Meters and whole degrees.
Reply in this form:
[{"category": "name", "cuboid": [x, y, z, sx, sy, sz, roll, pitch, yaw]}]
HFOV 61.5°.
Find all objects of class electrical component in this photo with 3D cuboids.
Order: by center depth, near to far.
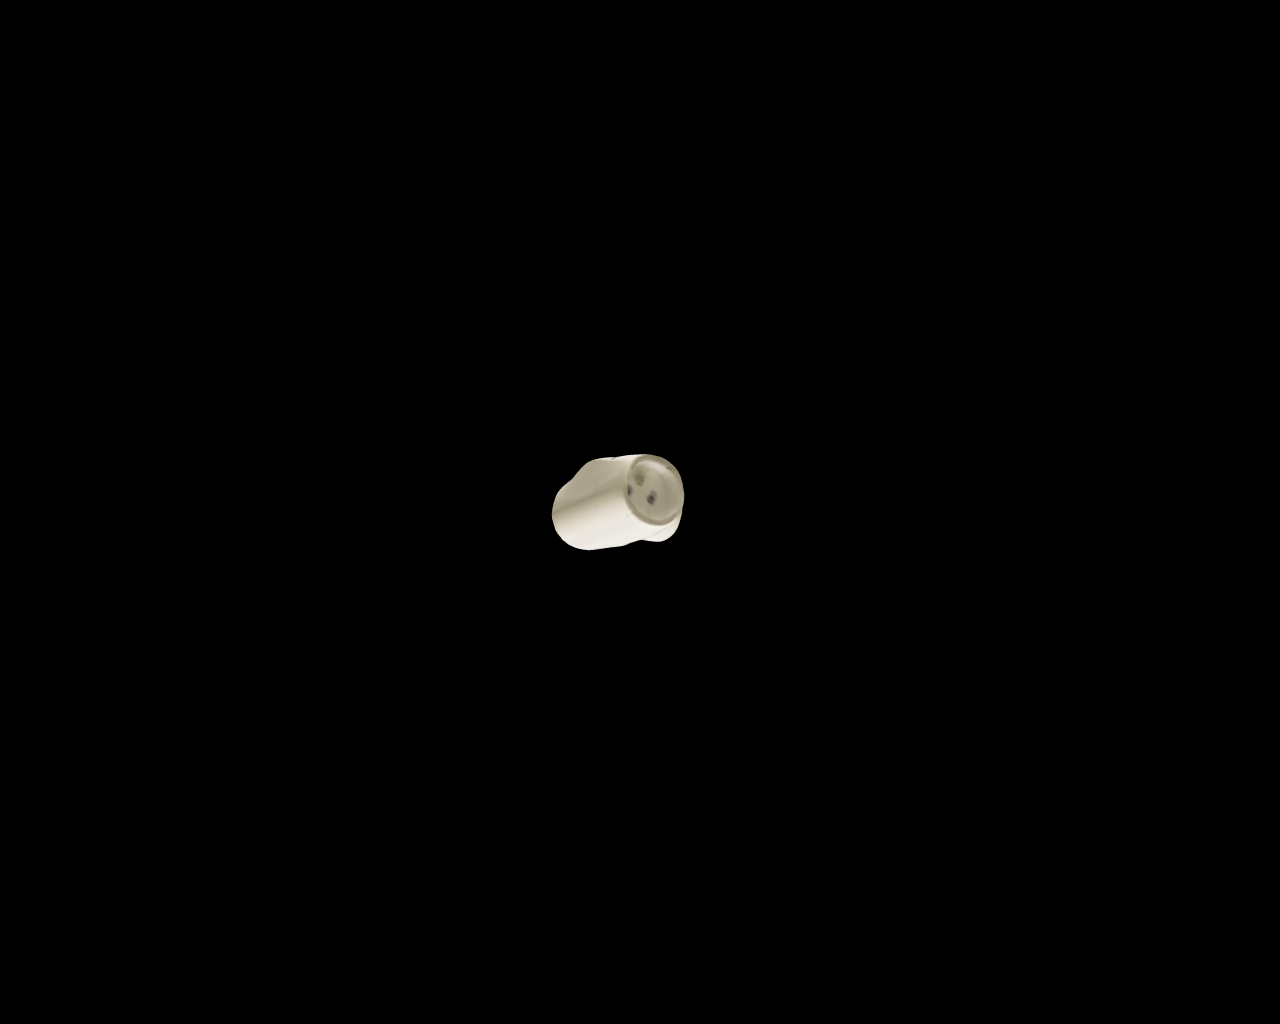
[{"category": "electrical component", "cuboid": [0.001, -0.003, 0.650, 0.079, 0.043, 0.077, 11, -19, -34]}]
